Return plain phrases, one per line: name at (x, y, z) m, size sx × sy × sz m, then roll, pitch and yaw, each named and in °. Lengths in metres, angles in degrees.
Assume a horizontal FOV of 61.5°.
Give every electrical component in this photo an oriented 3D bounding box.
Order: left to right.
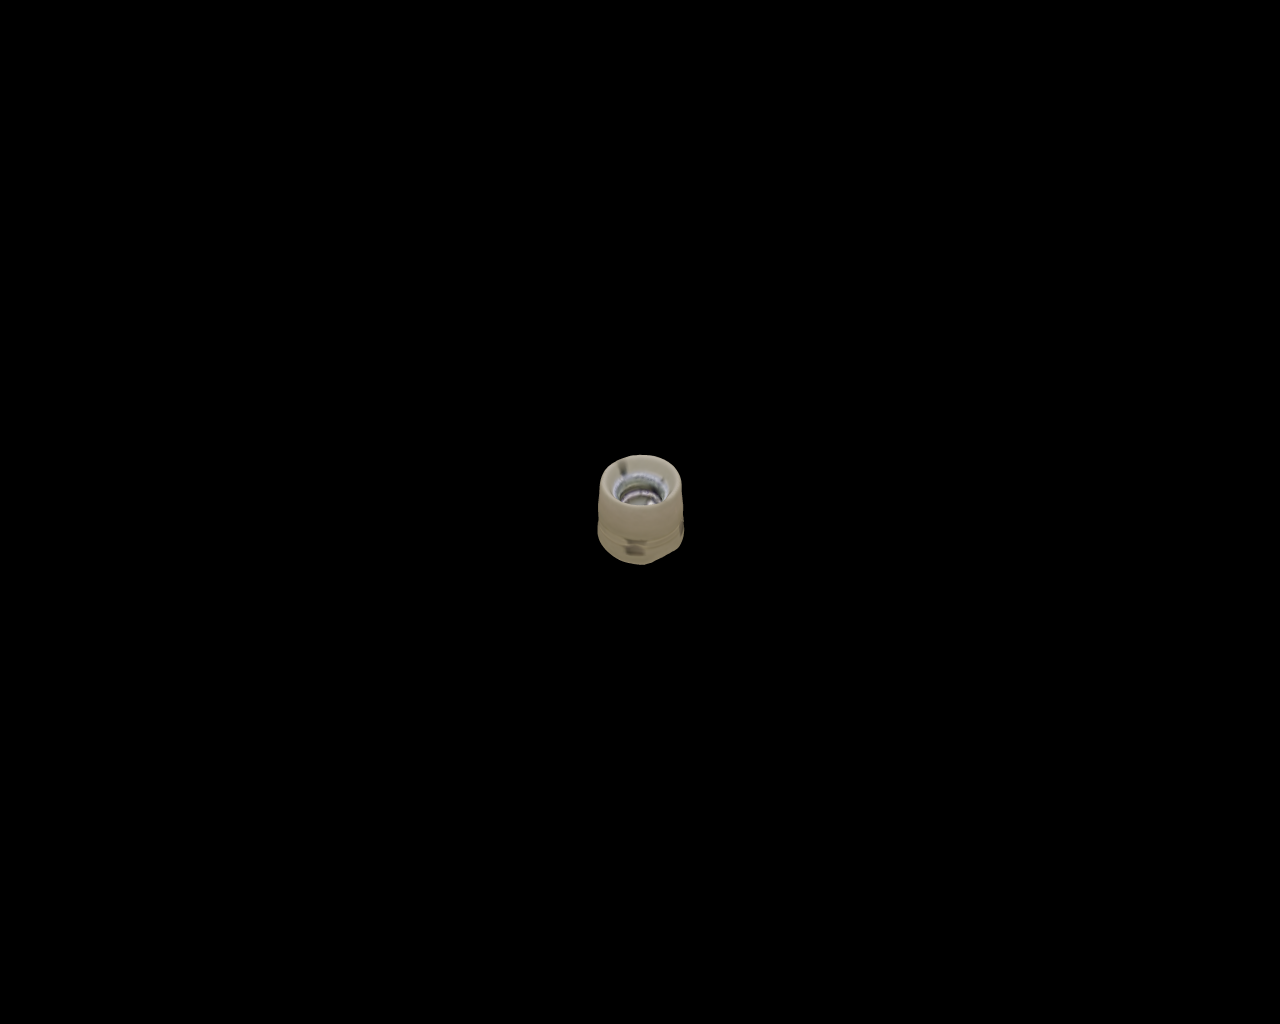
electrical component at (0.001, -0.003, 0.650) m, size 0.055 × 0.047 × 0.055 m, roll 0°, pitch 45°, yaw 0°
